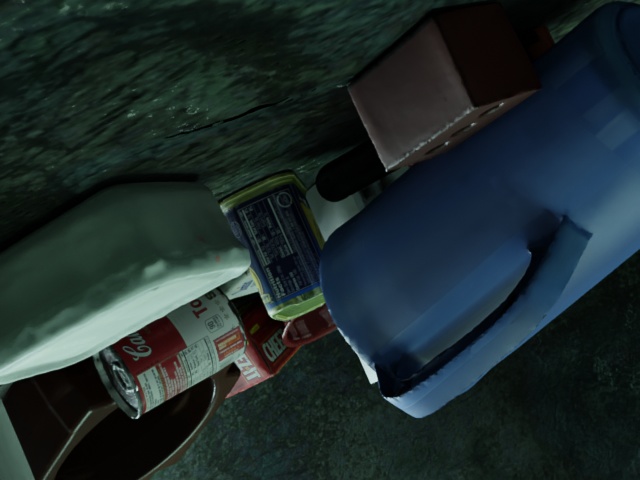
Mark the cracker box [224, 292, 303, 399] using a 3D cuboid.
[{"bbox_3d":[-0.106,0.120,1.140,0.214,0.072,0.164,-29,-171,33],"label":"cracker box"}]

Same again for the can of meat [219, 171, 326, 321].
[{"bbox_3d":[-0.023,0.007,0.735,0.057,0.084,0.102,-25,173,3],"label":"can of meat"}]

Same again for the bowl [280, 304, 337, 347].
[{"bbox_3d":[0.013,0.033,1.040,0.162,0.055,0.162,-35,161,-14],"label":"bowl"}]

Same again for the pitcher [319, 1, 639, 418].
[{"bbox_3d":[0.115,-0.012,0.606,0.144,0.149,0.243,-6,151,-43],"label":"pitcher"}]

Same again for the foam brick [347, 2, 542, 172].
[{"bbox_3d":[0.063,-0.078,0.544,0.052,0.051,0.078,-19,170,-38],"label":"foam brick"}]

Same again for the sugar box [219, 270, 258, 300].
[{"bbox_3d":[-0.006,0.001,0.874,0.175,0.048,0.093,-14,168,-28],"label":"sugar box"}]

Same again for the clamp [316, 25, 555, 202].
[{"bbox_3d":[0.075,-0.073,0.667,0.120,0.039,0.172,-25,169,-40],"label":"clamp"}]

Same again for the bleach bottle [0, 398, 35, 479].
[{"bbox_3d":[-0.187,0.143,0.522,0.102,0.251,0.068,-22,172,-20],"label":"bleach bottle"}]

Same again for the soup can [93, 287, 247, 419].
[{"bbox_3d":[-0.116,0.084,0.826,0.102,0.068,0.069,-29,175,-28],"label":"soup can"}]
